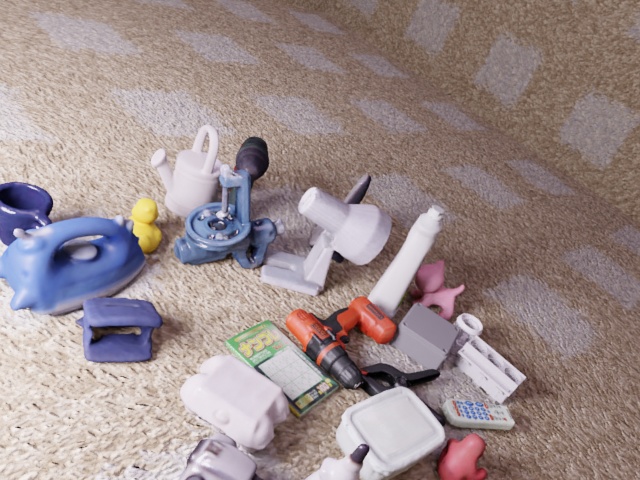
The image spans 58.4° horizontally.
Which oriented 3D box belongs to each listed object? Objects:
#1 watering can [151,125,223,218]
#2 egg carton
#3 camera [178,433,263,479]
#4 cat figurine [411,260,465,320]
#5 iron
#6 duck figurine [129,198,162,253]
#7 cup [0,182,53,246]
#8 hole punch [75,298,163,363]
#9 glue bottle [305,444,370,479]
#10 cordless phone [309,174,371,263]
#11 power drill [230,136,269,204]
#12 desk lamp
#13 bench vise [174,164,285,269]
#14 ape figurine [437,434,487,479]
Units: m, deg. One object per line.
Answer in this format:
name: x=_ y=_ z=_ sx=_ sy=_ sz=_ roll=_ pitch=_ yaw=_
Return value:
watering can: x=-0.256 y=-0.146 z=1.183 sx=0.100 sy=0.194 sz=0.173 roll=42 pitch=35 yaw=26
egg carton: x=-0.122 y=0.234 z=0.827 sx=0.150 sy=0.069 sz=0.107 roll=31 pitch=31 yaw=9
camera: x=-0.109 y=0.315 z=0.685 sx=0.136 sy=0.101 sz=0.143 roll=28 pitch=31 yaw=5
cat figurine: x=0.254 y=0.101 z=1.254 sx=0.128 sy=0.117 sz=0.067 roll=21 pitch=31 yaw=-8
iron: x=-0.373 y=0.016 z=0.906 sx=0.118 sy=0.141 sz=0.259 roll=40 pitch=34 yaw=22
duck figurine: x=-0.328 y=-0.034 z=1.067 sx=0.078 sy=0.086 sz=0.104 roll=9 pitch=35 yaw=-26
cup: x=-0.482 y=-0.027 z=0.936 sx=0.117 sy=0.095 sz=0.092 roll=36 pitch=32 yaw=17
hole punch: x=-0.299 y=0.119 z=0.853 sx=0.109 sy=0.091 sz=0.101 roll=5 pitch=36 yaw=-30
glue bottle: x=0.021 y=0.308 z=0.718 sx=0.078 sy=0.173 sz=0.037 roll=27 pitch=31 yaw=3
cordless phone: x=0.054 y=-0.057 z=1.282 sx=0.094 sy=0.185 sz=0.147 roll=24 pitch=31 yaw=-2
power drill: x=-0.158 y=-0.112 z=1.189 sx=0.076 sy=0.208 sz=0.229 roll=18 pitch=32 yaw=-12
desk lamp: x=0.010 y=0.004 z=1.131 sx=0.204 sy=0.213 sz=0.118 roll=15 pitch=32 yaw=-17
bench vise: x=-0.159 y=-0.051 z=1.084 sx=0.121 sy=0.219 sz=0.208 roll=42 pitch=34 yaw=25
ape figurine: x=0.229 y=0.341 z=0.899 sx=0.076 sy=0.092 sz=0.077 roll=3 pitch=37 yaw=-33
